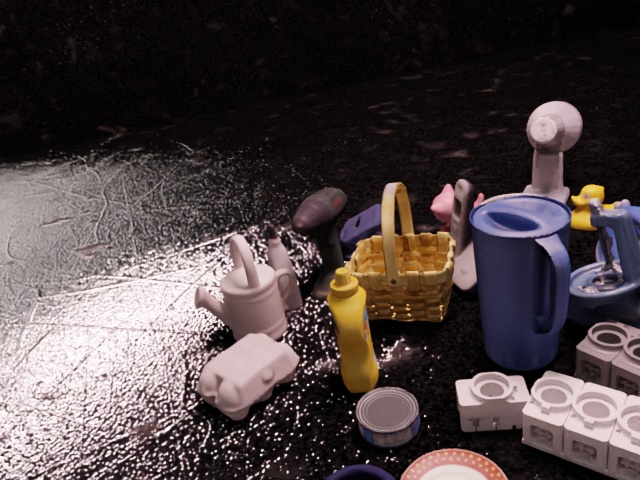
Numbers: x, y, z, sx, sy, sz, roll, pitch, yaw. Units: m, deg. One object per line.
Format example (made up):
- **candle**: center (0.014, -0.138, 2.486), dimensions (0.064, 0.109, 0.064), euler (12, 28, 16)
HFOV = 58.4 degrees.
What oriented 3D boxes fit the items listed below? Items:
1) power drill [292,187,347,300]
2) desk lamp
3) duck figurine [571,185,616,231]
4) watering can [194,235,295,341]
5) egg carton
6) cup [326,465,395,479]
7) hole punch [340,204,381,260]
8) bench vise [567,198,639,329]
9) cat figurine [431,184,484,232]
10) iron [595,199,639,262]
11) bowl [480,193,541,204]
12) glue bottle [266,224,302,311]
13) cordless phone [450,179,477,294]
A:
- **power drill**: center (0.010, 0.004, 1.097), dimensions (0.075, 0.209, 0.230), euler (-2, 28, 17)
- **desk lamp**: center (0.518, -0.193, 1.295), dimensions (0.117, 0.214, 0.204), euler (6, 31, 29)
- **duck figurine**: center (0.566, -0.072, 1.181), dimensions (0.104, 0.086, 0.077), euler (-5, 27, 11)
- **watering can**: center (-0.130, 0.085, 1.004), dimensions (0.173, 0.194, 0.100), euler (-31, 33, -35)
- **egg carton**: center (-0.110, 0.209, 0.891), dimensions (0.107, 0.069, 0.151), euler (15, 36, 41)
- **cup**: center (0.033, 0.308, 0.612), dimensions (0.117, 0.095, 0.091), euler (-8, 26, 5)
- **hole punch**: center (0.093, -0.020, 1.248), dimensions (0.101, 0.091, 0.108), euler (-6, 27, 9)
- **bench vise**: center (0.457, 0.047, 0.833), dimensions (0.206, 0.220, 0.122), euler (6, 31, 31)
- **cat figurine**: center (0.295, -0.064, 1.230), dimensions (0.128, 0.118, 0.067), euler (-12, 26, -3)
- **iron**: center (0.543, 0.003, 0.976), dimensions (0.118, 0.142, 0.258), euler (-10, 26, 2)
- **bowl**: center (0.402, -0.031, 1.172), dimensions (0.167, 0.075, 0.167), euler (-8, 26, 4)
- **glue bottle**: center (-0.076, 0.047, 1.084), dimensions (0.037, 0.173, 0.078), euler (-22, 28, -21)
- **cordless phone**: center (0.275, -0.008, 1.049), dimensions (0.094, 0.185, 0.147), euler (-15, 27, -8)
